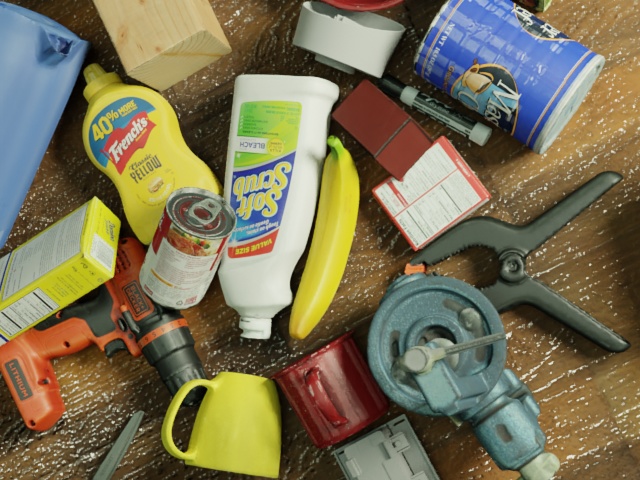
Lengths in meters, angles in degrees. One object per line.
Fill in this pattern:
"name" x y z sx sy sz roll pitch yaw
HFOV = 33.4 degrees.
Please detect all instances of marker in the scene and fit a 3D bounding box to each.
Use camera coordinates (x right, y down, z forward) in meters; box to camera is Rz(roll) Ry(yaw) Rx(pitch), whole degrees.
"marker" 0.108 -0.126 1.023 0.121 0.020 0.020 30 94 13

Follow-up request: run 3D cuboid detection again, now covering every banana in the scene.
"banana" 0.005 -0.004 1.017 0.037 0.069 0.198 17 104 34

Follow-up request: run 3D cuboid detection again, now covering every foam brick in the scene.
"foam brick" 0.058 -0.104 1.001 0.051 0.053 0.078 -47 50 6

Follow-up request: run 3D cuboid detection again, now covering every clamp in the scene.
"clamp" 0.186 0.033 0.987 0.210 0.036 0.164 -10 86 15

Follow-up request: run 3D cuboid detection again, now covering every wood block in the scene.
"wood block" -0.180 -0.266 1.061 0.090 0.090 0.206 -28 81 10

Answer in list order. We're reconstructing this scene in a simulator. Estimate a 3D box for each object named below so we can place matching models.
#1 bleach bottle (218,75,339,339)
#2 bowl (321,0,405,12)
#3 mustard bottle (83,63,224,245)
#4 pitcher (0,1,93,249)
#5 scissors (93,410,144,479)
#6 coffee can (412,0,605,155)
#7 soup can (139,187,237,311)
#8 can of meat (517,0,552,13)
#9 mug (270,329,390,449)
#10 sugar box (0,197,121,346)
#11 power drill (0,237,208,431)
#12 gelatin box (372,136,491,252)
"bleach bottle" -0.044 -0.030 1.031 0.103 0.068 0.251 5 90 22
"bowl" 0.049 -0.293 1.027 0.162 0.055 0.162 -1 87 13
"mustard bottle" -0.182 -0.096 1.069 0.096 0.058 0.192 -35 80 11
"pitcher" -0.338 -0.119 1.081 0.145 0.149 0.243 22 95 -2
"scissors" -0.249 0.256 1.087 0.096 0.016 0.202 16 91 13
"coffee can" 0.170 -0.158 0.968 0.140 0.102 0.103 35 95 13
"soup can" -0.127 0.009 1.010 0.068 0.068 0.102 37 129 12
"can of meat" 0.179 -0.256 0.973 0.084 0.102 0.057 28 92 11
"mug" 0.011 0.141 0.984 0.093 0.117 0.081 -30 86 5
"sugar box" -0.278 0.039 1.047 0.176 0.093 0.048 -32 123 20
"power drill" -0.219 0.116 1.068 0.188 0.057 0.184 -30 77 7
"gelatin box" 0.105 -0.043 1.014 0.089 0.030 0.073 -38 80 11
